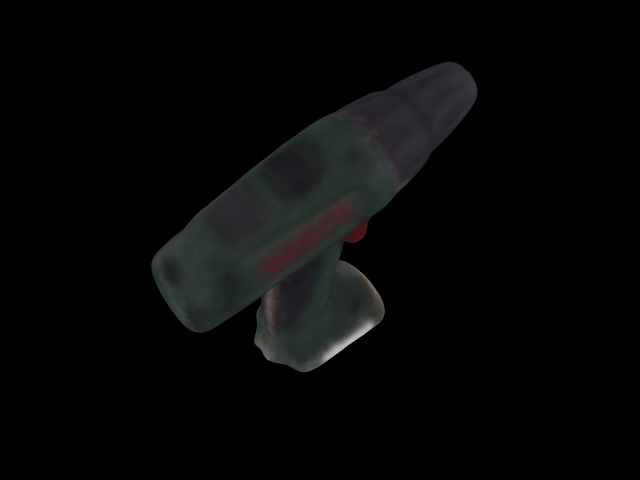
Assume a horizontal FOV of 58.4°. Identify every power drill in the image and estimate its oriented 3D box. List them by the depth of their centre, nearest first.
[{"bbox_3d":[0.004,0.001,0.400,0.230,0.208,0.075,-33,61,-20],"label":"power drill"}]
